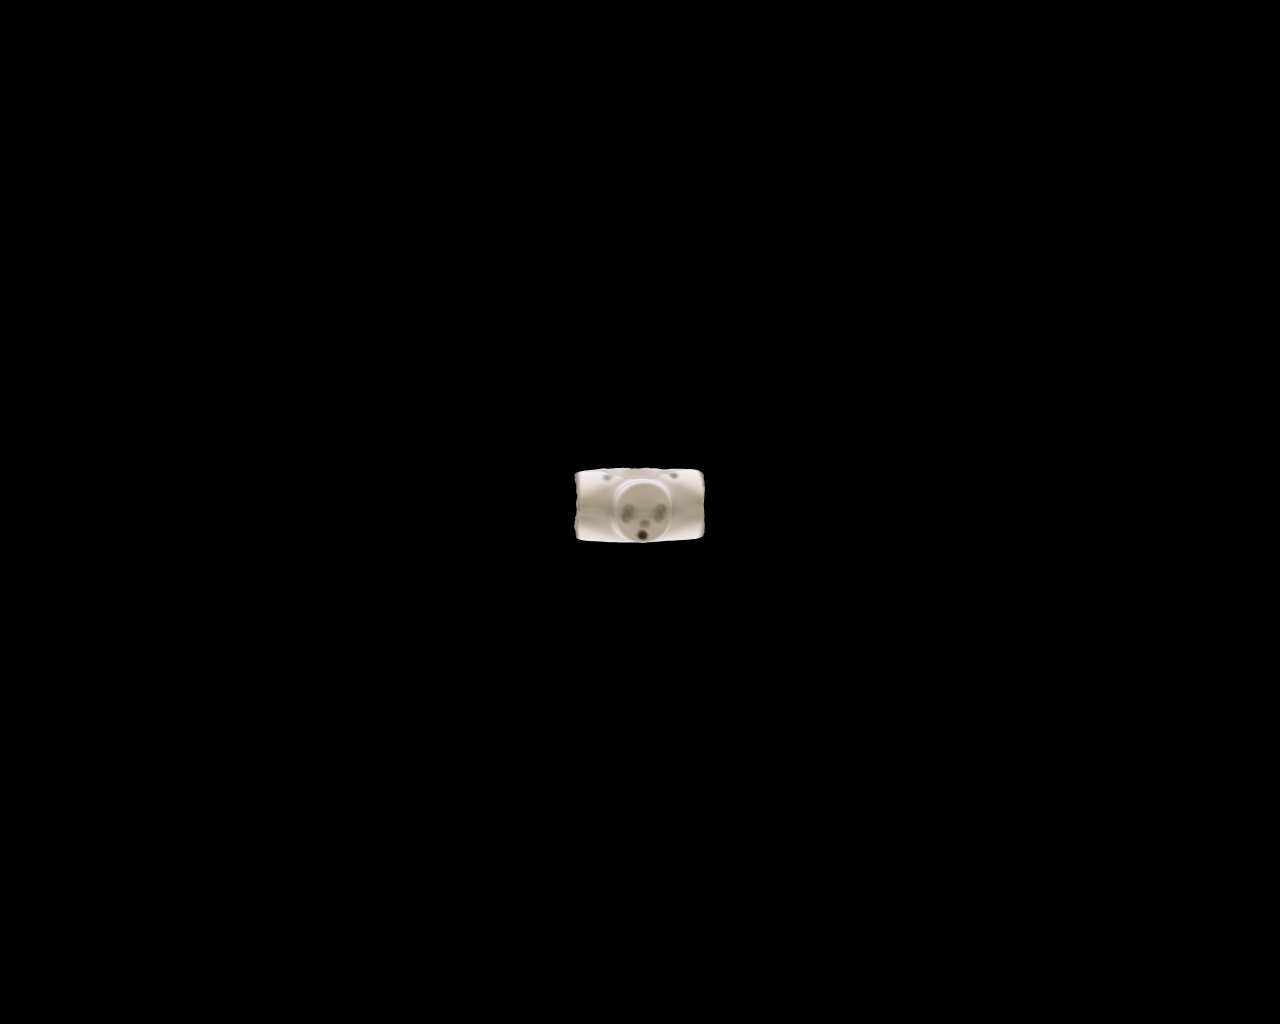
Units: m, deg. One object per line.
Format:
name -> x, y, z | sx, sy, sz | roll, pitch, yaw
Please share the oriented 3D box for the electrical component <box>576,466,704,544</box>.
electrical component -> 0.001, -0.003, 0.650 | 0.077, 0.044, 0.079 | -1, 8, -5
